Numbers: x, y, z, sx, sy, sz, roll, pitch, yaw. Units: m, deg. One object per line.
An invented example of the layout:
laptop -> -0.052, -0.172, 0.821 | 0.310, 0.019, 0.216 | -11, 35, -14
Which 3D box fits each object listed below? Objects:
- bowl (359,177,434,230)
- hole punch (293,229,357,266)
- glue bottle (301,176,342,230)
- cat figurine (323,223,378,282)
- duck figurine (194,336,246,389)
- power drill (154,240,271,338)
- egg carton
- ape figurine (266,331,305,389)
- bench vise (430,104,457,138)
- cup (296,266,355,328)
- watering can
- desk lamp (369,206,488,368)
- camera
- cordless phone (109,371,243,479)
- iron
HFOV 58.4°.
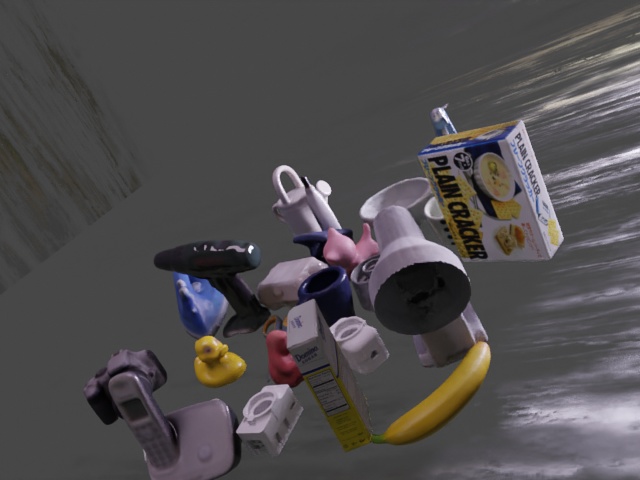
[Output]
bowl -> 0.172, -0.060, 1.208 | 0.167, 0.075, 0.167 | -24, 21, 10
hole punch -> 0.011, 0.004, 1.236 | 0.108, 0.091, 0.101 | -5, 31, 46
glue bottle -> -0.001, -0.073, 1.314 | 0.037, 0.173, 0.078 | -32, 22, -10
cat figurine -> 0.060, 0.020, 1.104 | 0.128, 0.118, 0.067 | -38, 23, -23
duck figurine -> -0.192, 0.210, 1.021 | 0.104, 0.086, 0.078 | -11, 27, 38
power drill -> -0.198, 0.089, 1.136 | 0.229, 0.209, 0.076 | -17, 24, 27
egg carton -> -0.054, 0.091, 1.149 | 0.150, 0.069, 0.107 | -12, 26, 36
ape figurine -> -0.053, 0.183, 0.904 | 0.076, 0.092, 0.077 | -26, 21, 7
bench vise -> 0.259, -0.176, 1.163 | 0.121, 0.220, 0.207 | -28, 21, 0
cup -> 0.013, 0.114, 0.976 | 0.091, 0.095, 0.118 | -2, 33, 49
watering can -> -0.048, -0.096, 1.398 | 0.172, 0.194, 0.101 | -23, 22, 15
desk lamp -> 0.136, 0.067, 0.765 | 0.118, 0.214, 0.203 | -25, 21, 9
camera -> -0.367, 0.277, 1.064 | 0.143, 0.101, 0.136 | -31, 21, -7
cordless phone -> -0.202, 0.252, 0.798 | 0.147, 0.185, 0.094 | -23, 22, 14
iron -> -0.285, 0.116, 1.276 | 0.118, 0.142, 0.257 | -30, 21, -4
